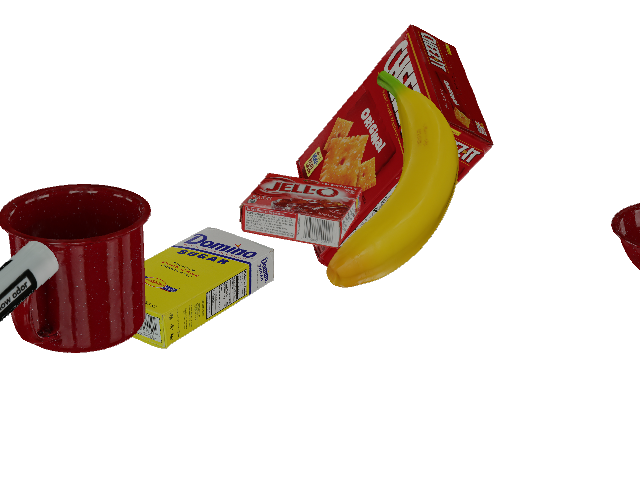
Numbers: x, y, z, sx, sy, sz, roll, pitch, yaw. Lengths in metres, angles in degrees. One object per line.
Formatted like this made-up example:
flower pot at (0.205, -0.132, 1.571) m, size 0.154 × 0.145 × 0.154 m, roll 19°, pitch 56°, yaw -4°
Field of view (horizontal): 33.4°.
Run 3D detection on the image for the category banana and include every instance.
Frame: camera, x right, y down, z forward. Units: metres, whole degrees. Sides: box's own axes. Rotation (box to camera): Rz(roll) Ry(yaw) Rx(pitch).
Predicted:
banana at (0.055, -0.037, 0.711) m, size 0.069 × 0.197 × 0.037 m, roll 10°, pitch -43°, yaw 5°

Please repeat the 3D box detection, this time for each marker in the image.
marker at (-0.160, 0.042, 0.462) m, size 0.020 × 0.020 × 0.121 m, roll 0°, pitch 35°, yaw 39°

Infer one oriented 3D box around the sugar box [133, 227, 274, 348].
sugar box at (-0.135, 0.043, 1.087) m, size 0.093 × 0.048 × 0.175 m, roll 19°, pitch 34°, yaw 29°

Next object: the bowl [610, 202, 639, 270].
bowl at (0.382, 0.009, 1.102) m, size 0.162 × 0.055 × 0.162 m, roll -3°, pitch 23°, yaw 1°

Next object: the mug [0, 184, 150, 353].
mug at (-0.157, 0.023, 0.669) m, size 0.093 × 0.081 × 0.117 m, roll 8°, pitch 25°, yaw 13°

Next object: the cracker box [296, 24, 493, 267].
cracker box at (0.067, -0.090, 1.102) m, size 0.072 × 0.164 × 0.214 m, roll 21°, pitch -52°, yaw -29°

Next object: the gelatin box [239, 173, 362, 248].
gelatin box at (-0.016, -0.028, 0.917) m, size 0.089 × 0.030 × 0.073 m, roll 10°, pitch 27°, yaw 13°
